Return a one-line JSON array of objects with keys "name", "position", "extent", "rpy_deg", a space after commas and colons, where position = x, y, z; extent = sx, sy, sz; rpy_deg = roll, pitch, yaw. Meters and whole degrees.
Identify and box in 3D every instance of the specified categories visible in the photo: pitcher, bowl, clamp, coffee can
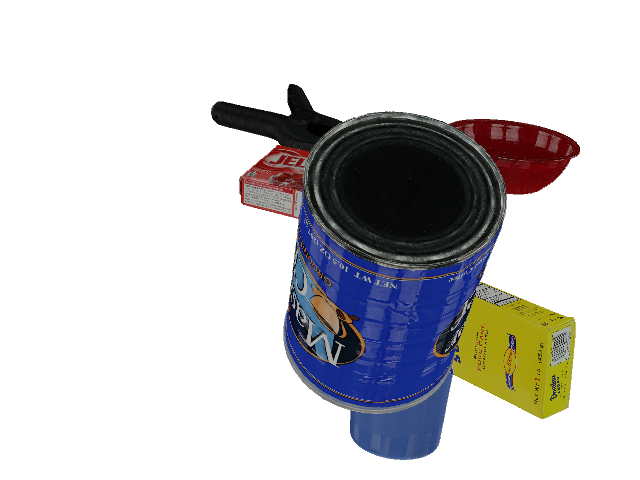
[{"name": "pitcher", "position": [0.089, 0.126, 1.230], "extent": [0.149, 0.243, 0.145], "rpy_deg": [7, 17, 6]}, {"name": "bowl", "position": [0.220, -0.095, 1.258], "extent": [0.162, 0.055, 0.162], "rpy_deg": [4, 23, -2]}, {"name": "clamp", "position": [-0.031, -0.116, 1.107], "extent": [0.120, 0.039, 0.172], "rpy_deg": [-20, 37, -28]}, {"name": "coffee can", "position": [0.035, 0.015, 0.580], "extent": [0.102, 0.103, 0.140], "rpy_deg": [0, -38, -7]}]

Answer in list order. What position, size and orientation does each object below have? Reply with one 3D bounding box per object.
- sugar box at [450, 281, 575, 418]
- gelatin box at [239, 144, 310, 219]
[{"name": "sugar box", "position": [0.161, 0.094, 1.028], "extent": [0.048, 0.093, 0.176], "rpy_deg": [-15, 24, -39]}, {"name": "gelatin box", "position": [-0.013, -0.048, 0.896], "extent": [0.089, 0.030, 0.073], "rpy_deg": [15, 31, 19]}]
